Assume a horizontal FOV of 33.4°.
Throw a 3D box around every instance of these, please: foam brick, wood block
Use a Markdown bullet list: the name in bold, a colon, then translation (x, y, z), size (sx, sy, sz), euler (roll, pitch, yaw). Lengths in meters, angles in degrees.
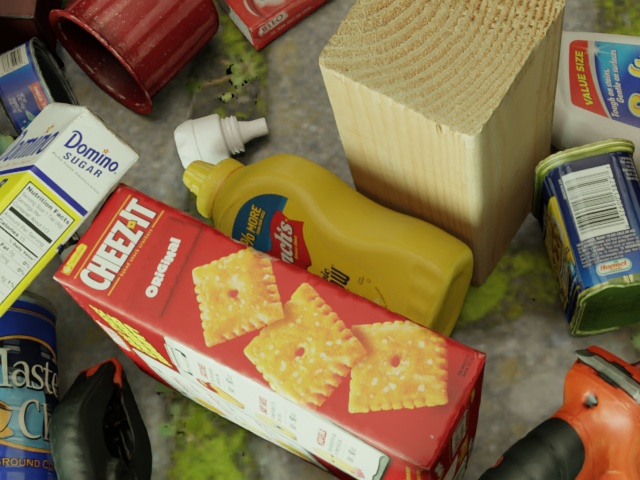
- **foam brick**: translation (-0.212, -0.175, 0.744), size (0.051, 0.053, 0.078), euler (1, 71, 4)
- **wood block**: translation (0.072, -0.062, 0.601), size (0.091, 0.206, 0.090), euler (30, 76, 19)

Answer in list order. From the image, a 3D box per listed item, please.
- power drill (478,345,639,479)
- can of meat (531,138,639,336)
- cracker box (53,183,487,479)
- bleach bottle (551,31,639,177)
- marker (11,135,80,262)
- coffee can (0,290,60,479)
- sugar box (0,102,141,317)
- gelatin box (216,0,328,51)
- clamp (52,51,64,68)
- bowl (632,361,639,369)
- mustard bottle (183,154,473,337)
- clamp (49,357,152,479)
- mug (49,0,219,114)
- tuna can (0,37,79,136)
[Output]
- **power drill**: translation (0.092, 0.153, 0.498), size (0.187, 0.184, 0.057), euler (-38, 43, -15)
- **can of meat**: translation (0.162, 0.002, 0.618), size (0.057, 0.102, 0.084), euler (-13, 69, 4)
- **cracker box**: translation (-0.018, 0.067, 0.587), size (0.214, 0.164, 0.072), euler (26, 72, 17)
- **bleach bottle**: translation (0.200, -0.077, 0.665), size (0.251, 0.068, 0.102), euler (12, 70, 16)
- **marker**: translation (-0.189, -0.026, 0.731), size (0.020, 0.020, 0.121), euler (-33, 67, -5)
- **coffee can**: translation (-0.205, 0.110, 0.633), size (0.103, 0.103, 0.140), euler (-11, 67, 5)
- **sugar box**: translation (-0.177, 0.005, 0.563), size (0.176, 0.048, 0.093), euler (-54, 26, -10)
- **gelatin box**: translation (-0.042, -0.191, 0.767), size (0.073, 0.030, 0.089), euler (-35, 67, -5)
- **clamp**: translation (-0.258, -0.224, 0.812), size (0.210, 0.036, 0.164), euler (17, 72, 13)
- **bowl**: translation (0.206, 0.144, 0.578), size (0.162, 0.055, 0.162), euler (-3, 68, 8)
- **mustard bottle**: translation (-0.005, 0.001, 0.649), size (0.192, 0.096, 0.058), euler (30, 48, 20)
- **clamp**: translation (-0.120, 0.154, 0.619), size (0.039, 0.120, 0.171), euler (-16, 46, 15)
- **mug**: translation (-0.132, -0.152, 0.740), size (0.117, 0.093, 0.081), euler (28, 69, 39)
- **tuna can**: translation (-0.187, -0.091, 0.721), size (0.034, 0.086, 0.086), euler (-25, 67, 0)
